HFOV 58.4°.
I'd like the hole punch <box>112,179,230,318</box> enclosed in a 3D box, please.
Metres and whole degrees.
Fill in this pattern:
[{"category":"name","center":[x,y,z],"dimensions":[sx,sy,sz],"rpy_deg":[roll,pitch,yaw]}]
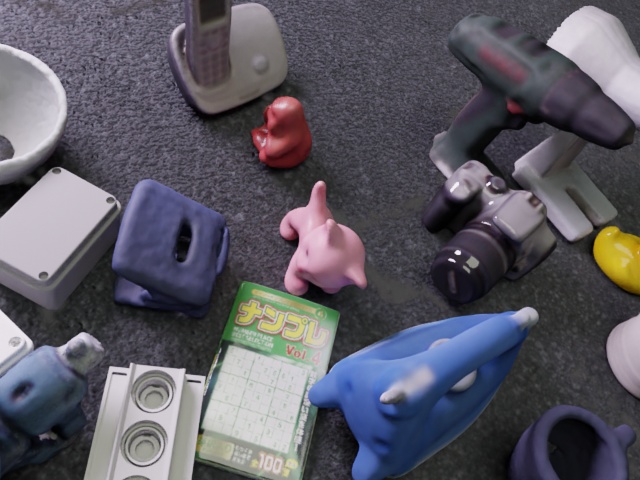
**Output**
[{"category":"hole punch","center":[-0.138,0.008,0.544],"dimensions":[0.101,0.091,0.108],"rpy_deg":[11,58,-10]}]

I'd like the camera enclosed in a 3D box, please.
[{"category":"camera","center":[0.178,-0.006,0.642],"dimensions":[0.143,0.100,0.137],"rpy_deg":[45,58,12]}]

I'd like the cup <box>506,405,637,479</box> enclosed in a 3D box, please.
[{"category":"cup","center":[0.228,0.206,0.536],"dimensions":[0.118,0.095,0.091],"rpy_deg":[-14,65,-23]}]

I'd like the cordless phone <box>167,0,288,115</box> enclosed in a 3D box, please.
[{"category":"cordless phone","center":[-0.097,-0.243,0.648],"dimensions":[0.148,0.185,0.094],"rpy_deg":[-35,75,-30]}]

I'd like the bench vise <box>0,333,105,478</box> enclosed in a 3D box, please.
[{"category":"bench vise","center":[-0.247,0.120,0.369],"dimensions":[0.121,0.219,0.208],"rpy_deg":[28,57,1]}]

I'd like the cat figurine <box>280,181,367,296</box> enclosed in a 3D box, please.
[{"category":"cat figurine","center":[0.005,0.002,0.575],"dimensions":[0.067,0.117,0.127],"rpy_deg":[0,61,-17]}]

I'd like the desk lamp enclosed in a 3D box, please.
[{"category":"desk lamp","center":[0.333,-0.141,0.701],"dimensions":[0.118,0.213,0.203],"rpy_deg":[-26,70,-28]}]

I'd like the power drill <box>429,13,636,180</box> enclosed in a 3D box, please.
[{"category":"power drill","center":[0.220,-0.140,0.669],"dimensions":[0.076,0.208,0.229],"rpy_deg":[-29,72,-28]}]

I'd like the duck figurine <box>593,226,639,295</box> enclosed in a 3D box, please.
[{"category":"duck figurine","center":[0.402,0.014,0.707],"dimensions":[0.104,0.086,0.078],"rpy_deg":[39,57,8]}]

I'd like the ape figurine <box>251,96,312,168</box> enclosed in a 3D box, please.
[{"category":"ape figurine","center":[-0.042,-0.128,0.652],"dimensions":[0.076,0.092,0.078],"rpy_deg":[24,57,-2]}]

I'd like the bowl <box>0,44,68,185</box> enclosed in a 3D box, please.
[{"category":"bowl","center":[-0.334,-0.111,0.565],"dimensions":[0.168,0.074,0.167],"rpy_deg":[8,59,-12]}]

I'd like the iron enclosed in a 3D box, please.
[{"category":"iron","center":[0.125,0.113,0.532],"dimensions":[0.259,0.141,0.118],"rpy_deg":[-23,69,-27]}]

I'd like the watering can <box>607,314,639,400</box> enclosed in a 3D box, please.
[{"category":"watering can","center":[0.399,0.091,0.596],"dimensions":[0.101,0.194,0.172],"rpy_deg":[-23,69,-27]}]
